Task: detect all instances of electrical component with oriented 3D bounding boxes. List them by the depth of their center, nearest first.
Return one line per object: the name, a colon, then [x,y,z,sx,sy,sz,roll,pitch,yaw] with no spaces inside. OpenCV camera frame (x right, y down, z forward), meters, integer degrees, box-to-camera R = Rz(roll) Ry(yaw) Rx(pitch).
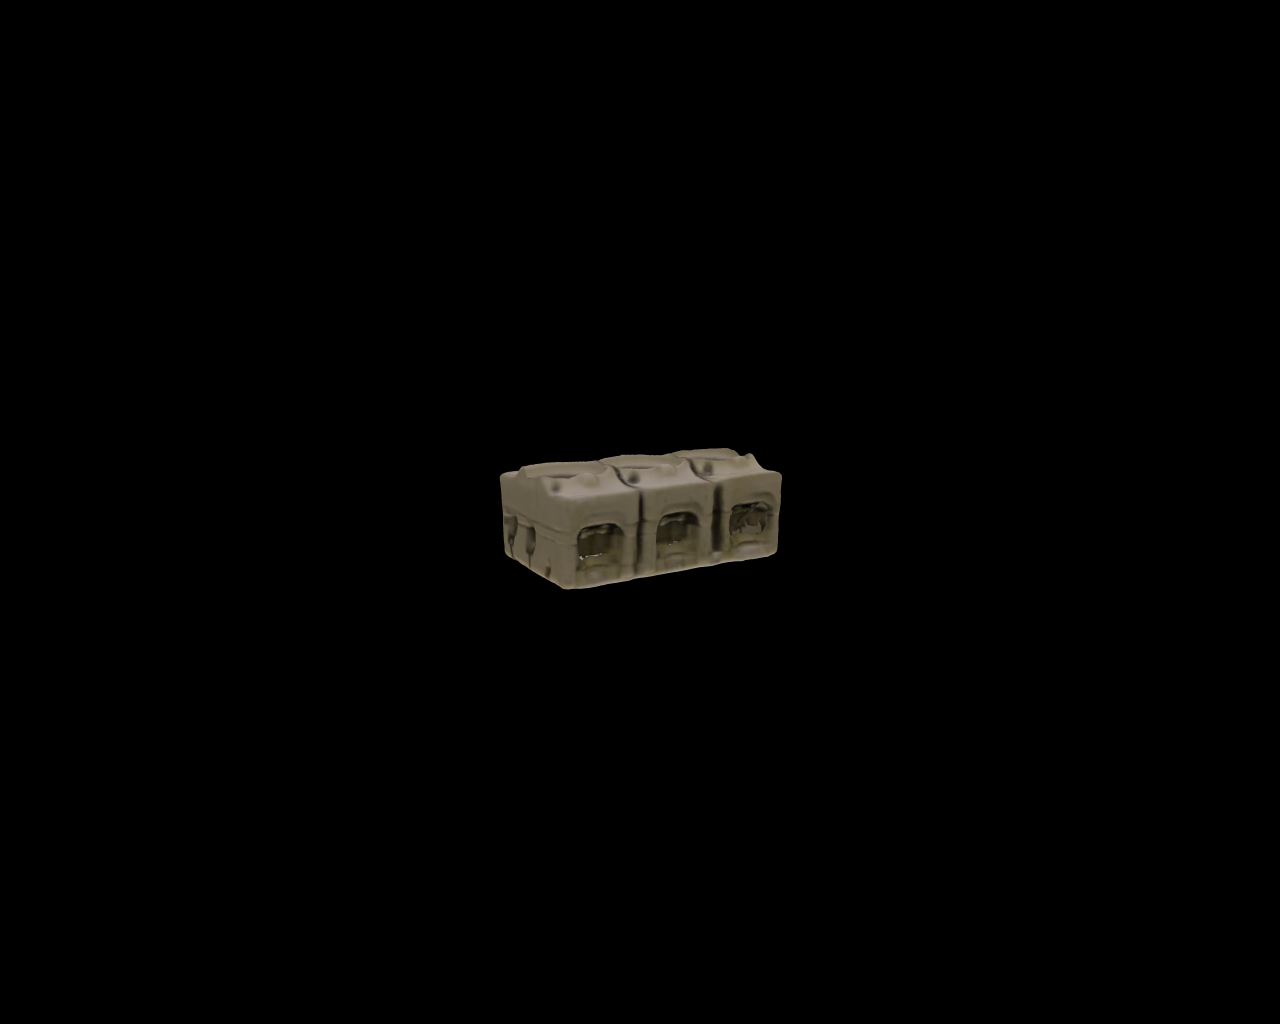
electrical component: [0.001,-0.003,0.650,0.150,0.061,0.089,-8,15,-30]
